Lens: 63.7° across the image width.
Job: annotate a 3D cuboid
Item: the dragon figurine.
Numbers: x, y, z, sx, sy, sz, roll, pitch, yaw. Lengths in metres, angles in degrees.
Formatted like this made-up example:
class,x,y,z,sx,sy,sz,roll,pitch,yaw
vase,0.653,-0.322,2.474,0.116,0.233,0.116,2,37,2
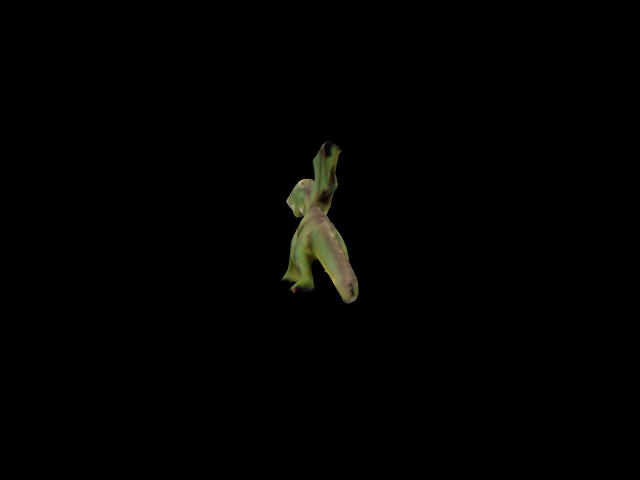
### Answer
class,x,y,z,sx,sy,sz,roll,pitch,yaw
dragon figurine,0.003,-0.043,0.850,0.122,0.242,0.410,0,2,-15
